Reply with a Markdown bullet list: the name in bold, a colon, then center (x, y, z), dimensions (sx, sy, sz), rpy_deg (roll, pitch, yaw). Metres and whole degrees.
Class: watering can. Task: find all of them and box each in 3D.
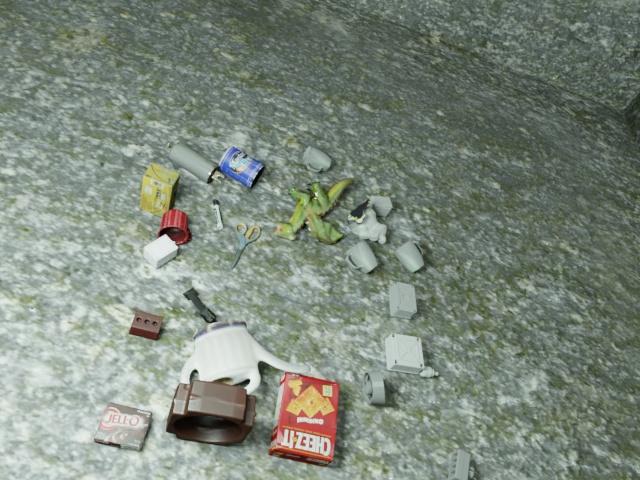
- **watering can**: center (-0.216, 0.323, 1.427), dimensions (0.349, 0.101, 0.229), rpy_deg (-11, 58, -16)

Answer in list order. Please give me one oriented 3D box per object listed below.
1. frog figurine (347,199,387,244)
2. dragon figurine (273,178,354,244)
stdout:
- **frog figurine**: center (0.182, -0.053, 1.934), dimensions (0.157, 0.121, 0.141), rpy_deg (50, 30, -30)
- **dragon figurine**: center (0.006, -0.095, 1.896), dimensions (0.413, 0.120, 0.245), rpy_deg (-16, 78, -30)
